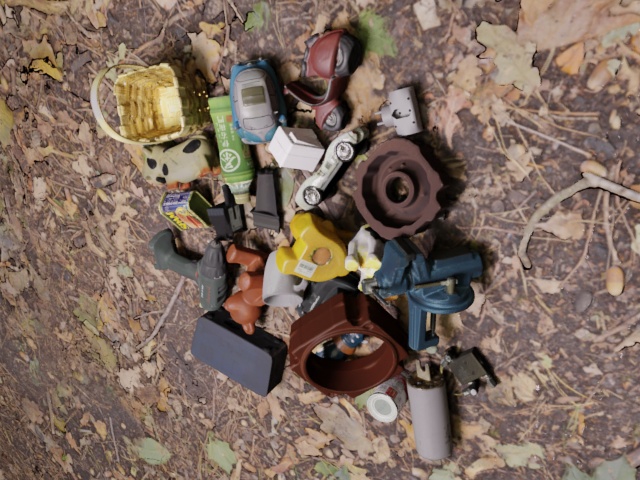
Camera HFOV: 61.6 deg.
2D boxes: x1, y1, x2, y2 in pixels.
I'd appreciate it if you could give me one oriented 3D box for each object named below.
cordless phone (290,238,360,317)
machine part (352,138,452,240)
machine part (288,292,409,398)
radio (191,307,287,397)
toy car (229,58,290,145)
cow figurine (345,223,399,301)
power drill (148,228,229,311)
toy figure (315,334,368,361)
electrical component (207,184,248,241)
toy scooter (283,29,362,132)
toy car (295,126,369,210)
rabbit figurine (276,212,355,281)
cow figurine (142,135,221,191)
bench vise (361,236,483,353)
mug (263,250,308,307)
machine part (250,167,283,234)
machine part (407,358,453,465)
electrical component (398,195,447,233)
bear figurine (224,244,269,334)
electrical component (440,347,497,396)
[{"bbox_3d":[-0.017,0.092,1.130,0.184,0.089,0.146,44,125,22],"label":"cordless phone"},{"bbox_3d":[0.144,-0.089,0.948,0.180,0.056,0.179,7,102,36],"label":"machine part"},{"bbox_3d":[0.055,0.211,1.049,0.201,0.087,0.201,-34,121,20],"label":"machine part"},{"bbox_3d":[-0.195,0.262,1.289,0.230,0.073,0.131,24,118,18],"label":"radio"},{"bbox_3d":[-0.117,-0.261,1.010,0.109,0.103,0.161,-8,102,-1],"label":"toy car"},{"bbox_3d":[0.105,0.046,1.018,0.068,0.098,0.167,-9,143,22],"label":"cow figurine"},{"bbox_3d":[-0.293,0.049,1.239,0.207,0.086,0.231,22,138,19],"label":"power drill"},{"bbox_3d":[0.041,0.227,1.147,0.154,0.064,0.058,-48,45,29],"label":"toy figure"},{"bbox_3d":[-0.205,-0.063,1.168,0.048,0.075,0.119,-1,112,30],"label":"electrical component"},{"bbox_3d":[-0.003,-0.293,0.967,0.135,0.075,0.183,24,123,21],"label":"toy scooter"},{"bbox_3d":[0.024,-0.135,1.009,0.056,0.073,0.201,43,124,8],"label":"toy car"},{"bbox_3d":[-0.002,-0.003,1.040,0.162,0.173,0.121,13,110,-21],"label":"rabbit figurine"},{"bbox_3d":[-0.316,-0.174,1.180,0.195,0.085,0.127,-17,87,27],"label":"cow figurine"},{"bbox_3d":[0.181,0.109,0.951,0.129,0.224,0.240,41,142,53],"label":"bench vise"},{"bbox_3d":[-0.068,0.069,1.082,0.109,0.080,0.107,-30,55,42],"label":"mug"},{"bbox_3d":[-0.112,-0.085,1.130,0.084,0.039,0.138,19,118,29],"label":"machine part"},{"bbox_3d":[0.221,0.348,1.075,0.079,0.079,0.243,0,109,30],"label":"machine part"},{"bbox_3d":[0.182,-0.045,0.983,0.094,0.021,0.063,24,119,20],"label":"electrical component"},{"bbox_3d":[-0.167,0.114,1.188,0.195,0.132,0.120,-51,49,30],"label":"bear figurine"},{"bbox_3d":[0.278,0.250,1.027,0.078,0.045,0.102,-31,92,36],"label":"electrical component"}]
